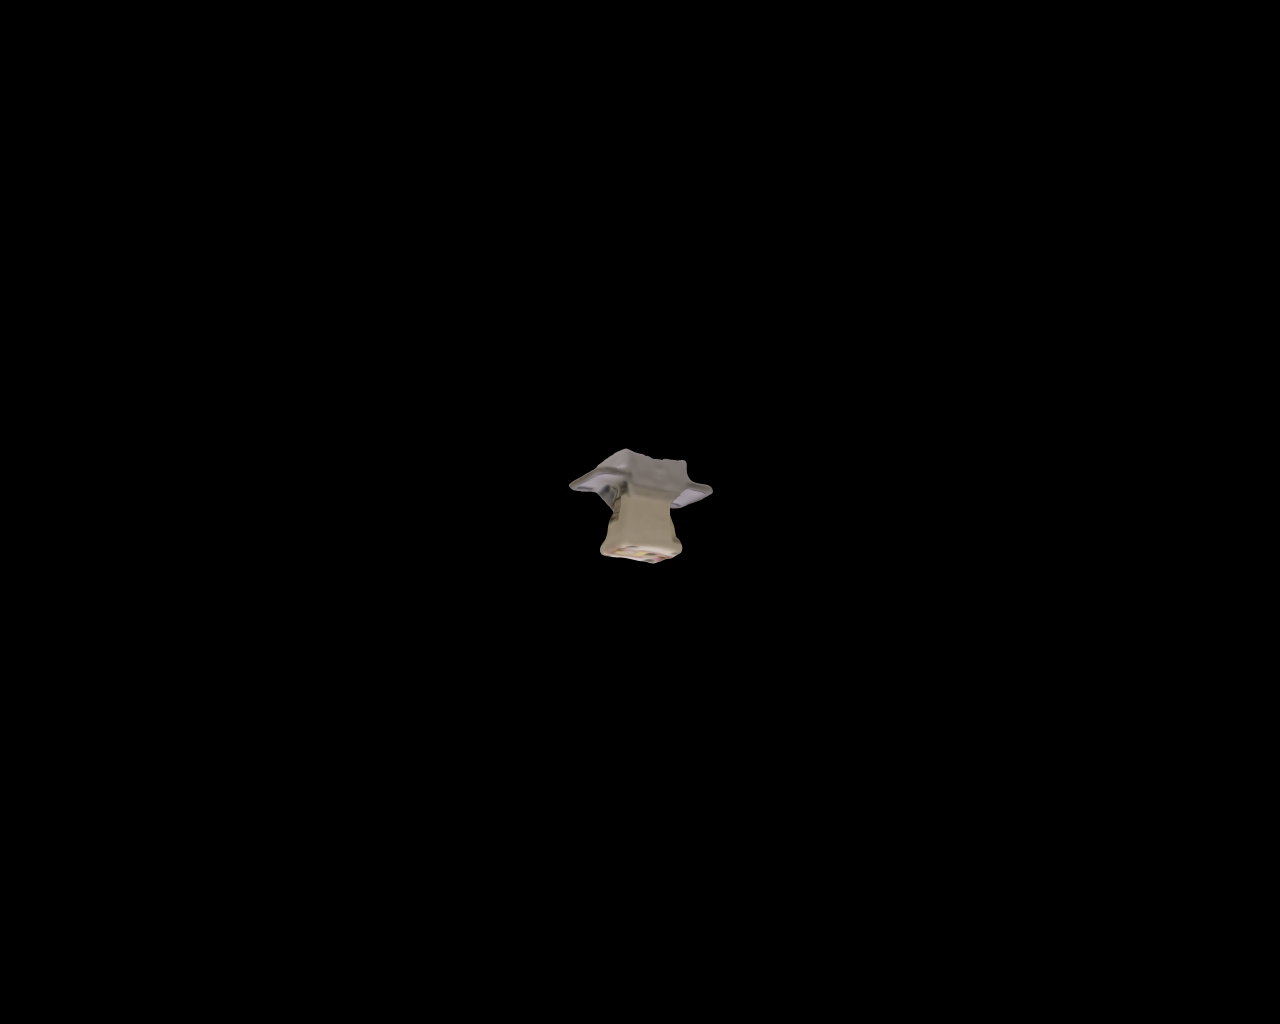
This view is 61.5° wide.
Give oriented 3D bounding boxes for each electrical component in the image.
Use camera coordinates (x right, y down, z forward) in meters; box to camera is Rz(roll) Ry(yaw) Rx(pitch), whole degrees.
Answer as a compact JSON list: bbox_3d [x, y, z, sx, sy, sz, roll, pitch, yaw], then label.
[{"bbox_3d":[0.001,-0.003,0.650,0.081,0.064,0.042,9,-19,-29],"label":"electrical component"}]
